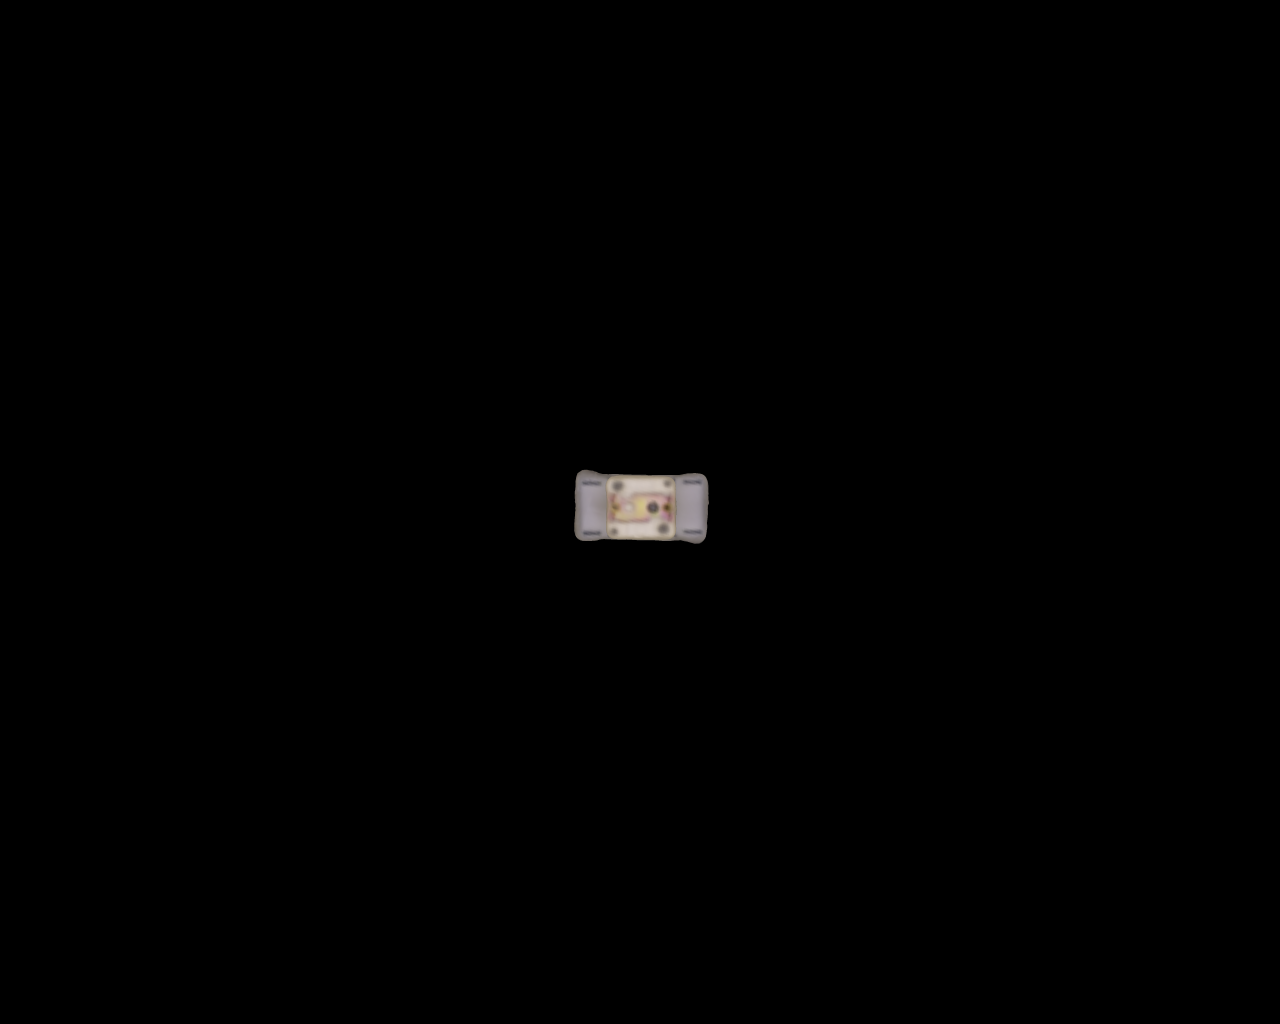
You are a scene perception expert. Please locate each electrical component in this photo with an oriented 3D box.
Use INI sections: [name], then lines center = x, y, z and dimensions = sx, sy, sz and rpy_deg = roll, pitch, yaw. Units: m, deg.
[electrical component]
center = 0.001, -0.003, 0.650
dimensions = 0.081, 0.042, 0.064
rpy_deg = 0, 0, 0
